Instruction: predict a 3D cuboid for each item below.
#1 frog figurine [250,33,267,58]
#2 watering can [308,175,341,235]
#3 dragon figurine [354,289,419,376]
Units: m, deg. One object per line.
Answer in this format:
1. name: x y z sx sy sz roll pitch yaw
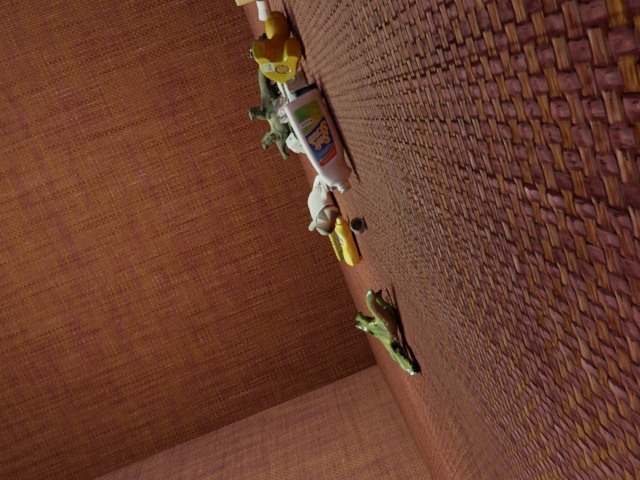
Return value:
1. frog figurine: -0.165 -0.662 1.855 0.158 0.122 0.139 28 -169 -29
2. watering can: 0.007 -0.108 2.153 0.339 0.104 0.229 98 160 -43
3. dragon figurine: 0.212 0.279 1.494 0.245 0.122 0.404 50 174 19
